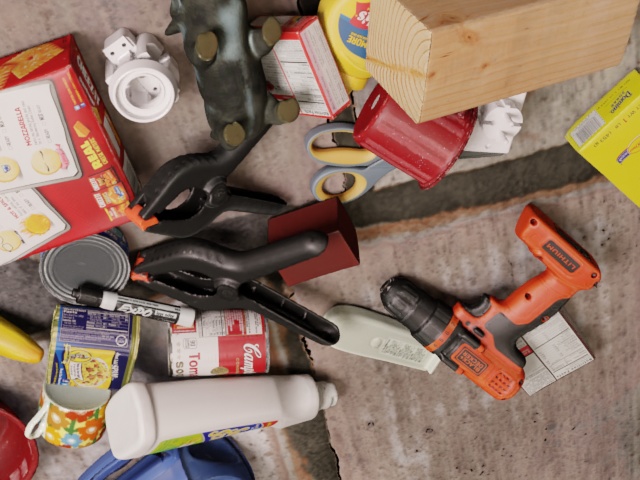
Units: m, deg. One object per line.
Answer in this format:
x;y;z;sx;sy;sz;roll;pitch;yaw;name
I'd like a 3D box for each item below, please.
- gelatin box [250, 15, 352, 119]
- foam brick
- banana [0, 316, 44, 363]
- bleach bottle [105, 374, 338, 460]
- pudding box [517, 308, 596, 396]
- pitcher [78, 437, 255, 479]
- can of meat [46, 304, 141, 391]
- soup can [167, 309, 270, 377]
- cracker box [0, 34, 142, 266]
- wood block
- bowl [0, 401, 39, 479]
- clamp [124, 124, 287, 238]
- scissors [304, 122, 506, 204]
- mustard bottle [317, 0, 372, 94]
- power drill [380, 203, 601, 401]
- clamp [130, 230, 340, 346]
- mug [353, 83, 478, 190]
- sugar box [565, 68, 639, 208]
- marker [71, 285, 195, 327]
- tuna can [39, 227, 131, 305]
-0.019;-0.150;0.923;0.030;0.073;0.089;-45;127;-28;gelatin box
-0.007;0.001;1.040;0.078;0.051;0.053;-17;131;16;foam brick
-0.356;0.067;1.023;0.197;0.070;0.037;37;81;-35;banana
-0.090;0.174;1.116;0.250;0.068;0.103;-4;159;-31;bleach bottle
0.241;0.113;1.187;0.090;0.039;0.113;-33;126;13;pudding box
-0.201;0.310;1.191;0.243;0.144;0.149;-36;79;18;pitcher
-0.228;0.109;1.069;0.083;0.057;0.102;7;142;-14;can of meat
-0.105;0.105;1.095;0.102;0.068;0.068;-2;125;-9;soup can
-0.283;-0.066;0.936;0.214;0.072;0.164;-18;127;3;cracker box
0.151;-0.179;0.885;0.205;0.091;0.090;-18;138;-21;wood block
-0.377;0.210;1.124;0.162;0.055;0.162;-5;126;-7;bowl
-0.095;-0.044;0.975;0.171;0.039;0.120;-32;129;-22;clamp
0.077;-0.067;1.040;0.201;0.016;0.096;10;124;-17;scissors
0.051;-0.202;0.911;0.096;0.058;0.192;10;124;-29;mustard bottle
0.180;0.054;1.107;0.184;0.057;0.188;38;109;-10;power drill
-0.080;0.032;1.020;0.210;0.036;0.165;12;142;7;clamp
0.089;-0.111;0.955;0.081;0.093;0.117;30;140;-13;mug
0.334;-0.081;1.061;0.176;0.048;0.093;35;112;-28;sugar box
-0.181;0.064;1.036;0.121;0.020;0.020;14;121;-21;marker
-0.227;0.020;1.030;0.086;0.034;0.086;-5;126;-7;tuna can
